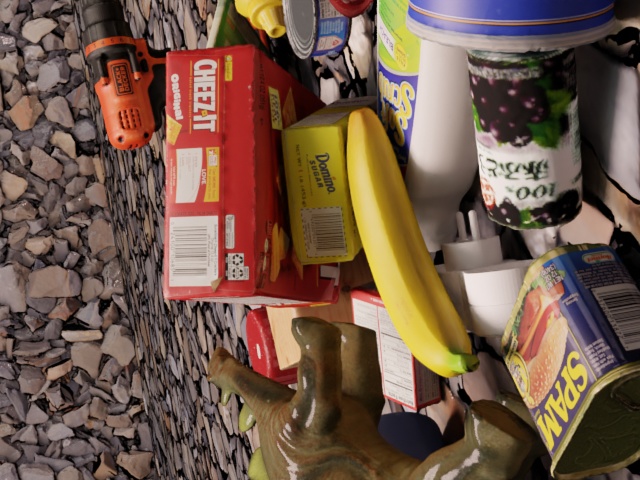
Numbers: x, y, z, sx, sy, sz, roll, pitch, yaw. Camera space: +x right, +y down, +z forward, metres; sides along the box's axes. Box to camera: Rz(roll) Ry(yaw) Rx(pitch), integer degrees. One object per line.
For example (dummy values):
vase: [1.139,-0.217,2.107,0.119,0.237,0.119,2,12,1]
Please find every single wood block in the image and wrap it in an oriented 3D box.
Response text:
wood block: [-0.006,0.001,0.938,0.090,0.090,0.206,140,119,-71]

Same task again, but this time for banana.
banana: [0.055,0.010,0.655,0.070,0.037,0.198,111,145,-50]

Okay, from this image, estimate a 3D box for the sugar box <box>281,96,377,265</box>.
sugar box: [0.018,-0.049,0.775,0.176,0.048,0.093,-44,-50,-69]

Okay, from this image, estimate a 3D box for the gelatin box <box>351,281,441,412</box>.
gelatin box: [0.061,0.083,0.846,0.073,0.030,0.089,14,115,53]

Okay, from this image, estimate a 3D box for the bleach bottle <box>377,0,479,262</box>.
bleach bottle: [0.073,-0.077,0.691,0.103,0.068,0.251,-120,23,-47]

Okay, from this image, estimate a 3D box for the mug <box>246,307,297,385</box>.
mug: [-0.028,0.105,1.083,0.117,0.081,0.093,133,125,-69]

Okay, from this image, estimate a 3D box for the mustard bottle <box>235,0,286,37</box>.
mustard bottle: [-0.067,-0.272,1.027,0.096,0.058,0.192,95,158,-60]

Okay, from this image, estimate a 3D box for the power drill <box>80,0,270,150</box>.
power drill: [-0.150,-0.196,1.121,0.057,0.187,0.184,152,105,-74]

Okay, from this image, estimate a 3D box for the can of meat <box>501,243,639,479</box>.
can of meat: [0.141,0.063,0.562,0.102,0.057,0.084,100,157,-47]

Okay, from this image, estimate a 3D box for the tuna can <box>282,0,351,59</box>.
tuna can: [-0.004,-0.199,0.910,0.086,0.033,0.086,170,90,-73]

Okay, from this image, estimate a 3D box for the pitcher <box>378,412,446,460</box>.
pitcher: [0.082,0.260,0.773,0.243,0.149,0.145,62,140,38]

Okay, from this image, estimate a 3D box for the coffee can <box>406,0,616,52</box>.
coffee can: [0.092,-0.170,0.502,0.103,0.102,0.140,-131,34,-59]

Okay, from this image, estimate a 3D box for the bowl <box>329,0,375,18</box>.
bowl: [0.037,-0.234,0.722,0.162,0.055,0.162,170,90,-73]

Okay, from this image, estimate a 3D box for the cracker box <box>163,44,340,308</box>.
cracker box: [-0.042,-0.035,0.777,0.213,0.072,0.164,17,-108,-73]
